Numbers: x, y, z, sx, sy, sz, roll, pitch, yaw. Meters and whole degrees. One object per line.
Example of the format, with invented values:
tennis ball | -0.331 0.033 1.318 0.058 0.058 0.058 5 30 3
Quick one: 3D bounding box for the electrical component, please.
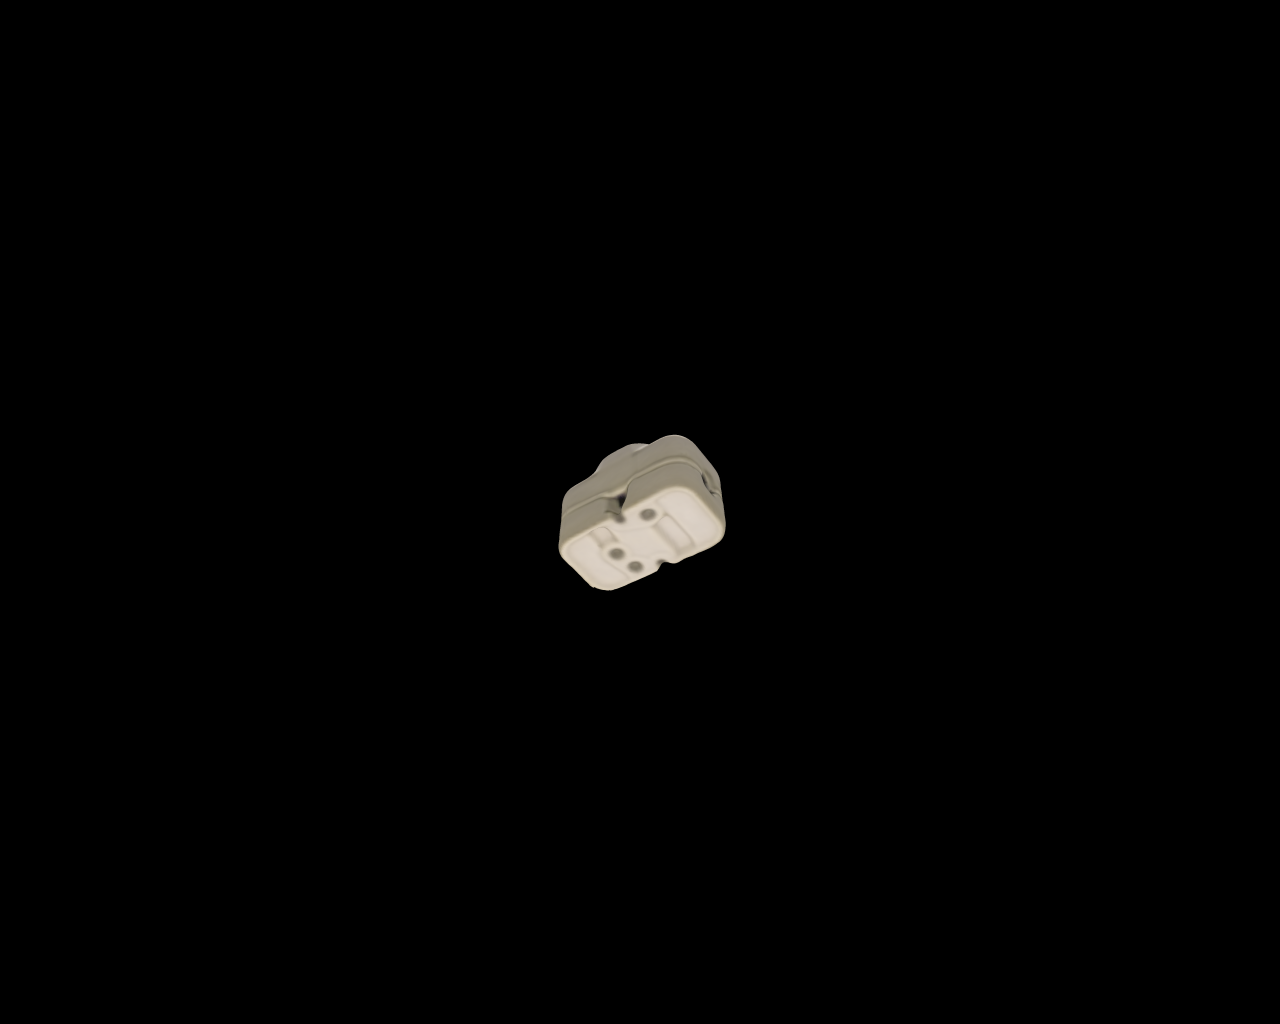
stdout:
electrical component | 0.001 -0.003 0.650 0.095 0.059 0.053 -27 -53 22
